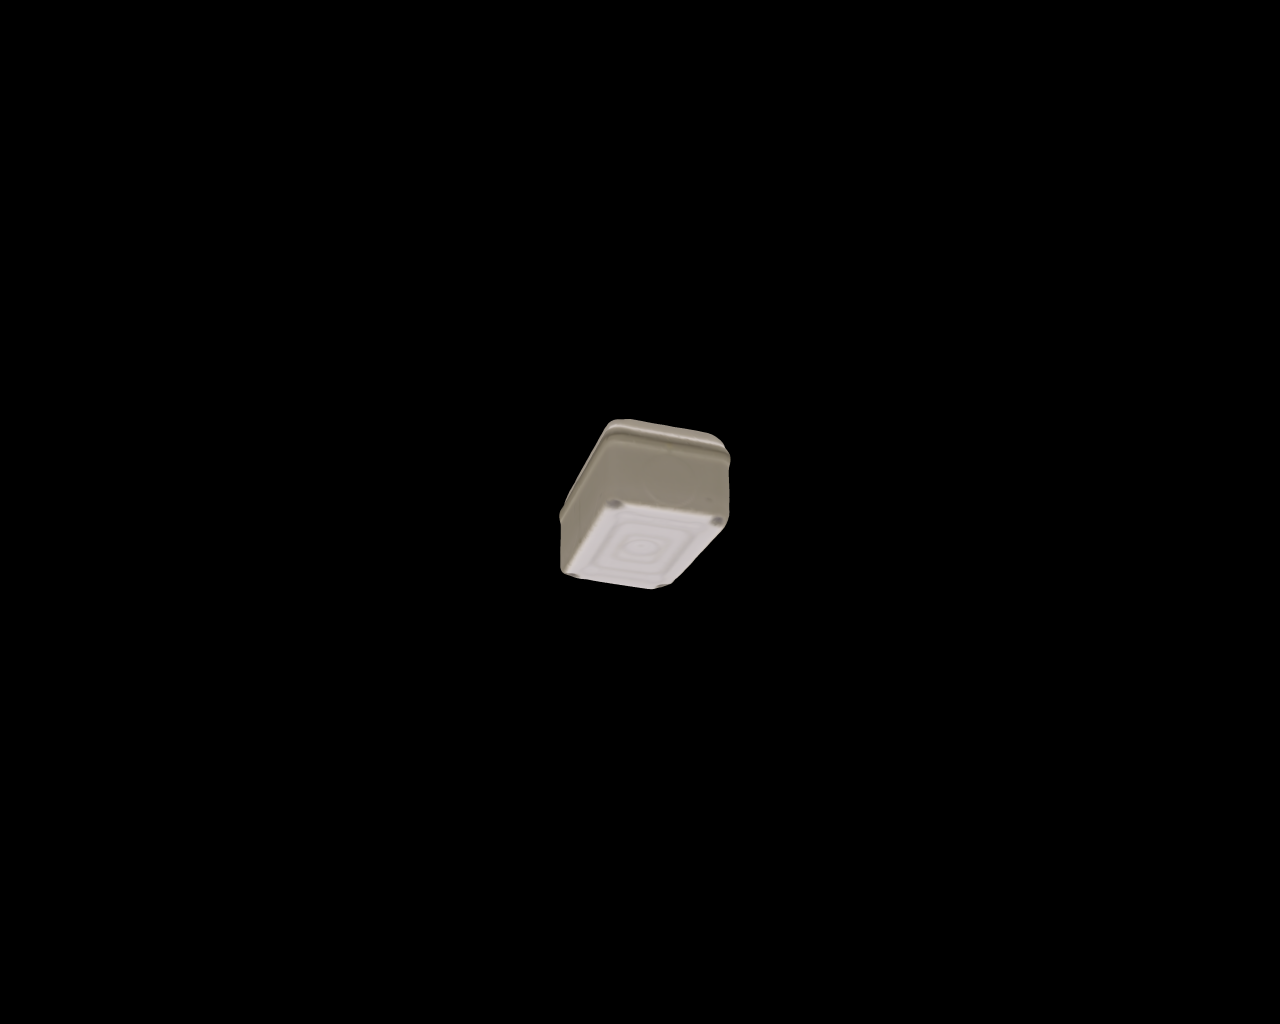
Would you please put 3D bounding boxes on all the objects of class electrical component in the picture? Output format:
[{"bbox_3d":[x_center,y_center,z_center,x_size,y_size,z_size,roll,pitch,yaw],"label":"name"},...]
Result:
[{"bbox_3d":[0.001,-0.003,0.650,0.078,0.057,0.113,9,-30,-17],"label":"electrical component"}]
